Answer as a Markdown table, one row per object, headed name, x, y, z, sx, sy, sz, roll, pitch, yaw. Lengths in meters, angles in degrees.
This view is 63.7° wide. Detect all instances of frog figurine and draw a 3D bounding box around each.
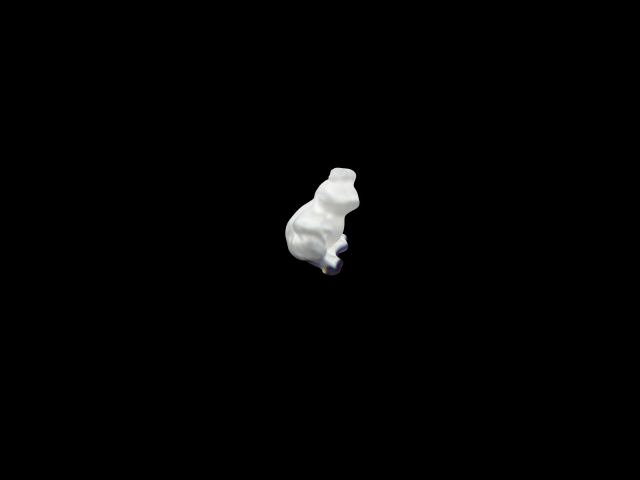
| name | x | y | z | sx | sy | sz | roll | pitch | yaw |
| --- | --- | --- | --- | --- | --- | --- | --- | --- | --- |
| frog figurine | 0.003 | -0.043 | 0.850 | 0.123 | 0.156 | 0.140 | 16 | 33 | 26 |
